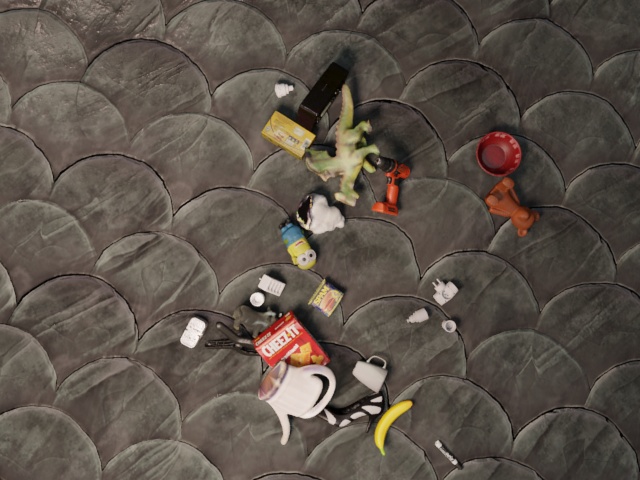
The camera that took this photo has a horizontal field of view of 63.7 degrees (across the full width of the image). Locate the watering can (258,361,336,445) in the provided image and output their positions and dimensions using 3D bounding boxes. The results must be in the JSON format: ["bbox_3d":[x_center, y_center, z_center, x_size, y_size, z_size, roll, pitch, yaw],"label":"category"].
[{"bbox_3d":[-0.100,0.518,1.659,0.223,0.106,0.343,31,109,-16],"label":"watering can"}]

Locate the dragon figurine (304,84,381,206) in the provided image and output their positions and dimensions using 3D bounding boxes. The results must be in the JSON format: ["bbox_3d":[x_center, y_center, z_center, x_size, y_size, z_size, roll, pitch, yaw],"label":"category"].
[{"bbox_3d":[0.062,-0.313,1.773,0.244,0.121,0.411,-21,86,-11],"label":"dragon figurine"}]

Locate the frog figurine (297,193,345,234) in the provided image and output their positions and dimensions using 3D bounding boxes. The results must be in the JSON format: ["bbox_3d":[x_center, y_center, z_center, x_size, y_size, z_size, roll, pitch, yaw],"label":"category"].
[{"bbox_3d":[0.005,-0.090,1.791,0.159,0.121,0.139,5,75,-37],"label":"frog figurine"}]
